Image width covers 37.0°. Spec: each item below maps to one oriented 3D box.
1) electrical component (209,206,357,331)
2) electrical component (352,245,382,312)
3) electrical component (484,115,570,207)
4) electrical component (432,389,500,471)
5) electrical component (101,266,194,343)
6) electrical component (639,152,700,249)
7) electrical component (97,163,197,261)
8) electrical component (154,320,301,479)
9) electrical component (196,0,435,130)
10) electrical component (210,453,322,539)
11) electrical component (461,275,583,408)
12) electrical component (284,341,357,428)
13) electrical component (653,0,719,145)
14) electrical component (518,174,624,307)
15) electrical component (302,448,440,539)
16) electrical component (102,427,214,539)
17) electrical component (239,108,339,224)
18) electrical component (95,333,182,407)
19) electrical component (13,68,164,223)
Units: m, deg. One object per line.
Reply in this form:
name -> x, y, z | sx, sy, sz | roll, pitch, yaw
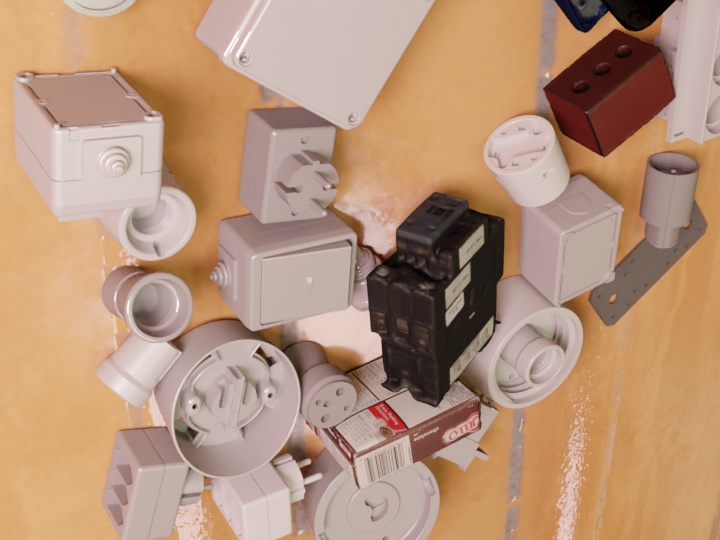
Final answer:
electrical component -> -0.054, -0.001, 0.731 | 0.096, 0.061, 0.061 | -13, 124, -27
electrical component -> 0.000, 0.000, 0.787 | 0.035, 0.035, 0.061 | -34, 129, -12
electrical component -> 0.127, -0.080, 0.809 | 0.055, 0.055, 0.047 | -44, 136, -3
electrical component -> 0.082, 0.130, 0.919 | 0.081, 0.042, 0.063 | 30, 97, -43
electrical component -> -0.138, 0.018, 0.682 | 0.044, 0.065, 0.044 | -6, 102, -31
electrical component -> 0.263, -0.055, 0.924 | 0.043, 0.043, 0.081 | -17, 126, -25
electrical component -> -0.133, -0.038, 0.664 | 0.055, 0.047, 0.055 | -17, 126, -25
electrical component -> -0.094, 0.088, 0.758 | 0.099, 0.064, 0.099 | -17, 126, -25
electrical component -> -0.025, -0.157, 0.655 | 0.109, 0.056, 0.108 | 23, 103, -41
electrical component -> -0.067, 0.164, 0.823 | 0.077, 0.066, 0.047 | -17, 126, -25
electrical component -> 0.138, 0.066, 0.903 | 0.108, 0.060, 0.108 | -17, 126, -25
electrical component -> -0.034, 0.086, 0.803 | 0.045, 0.055, 0.045 | -17, 126, -25
electrical component -> 0.268, -0.170, 0.841 | 0.079, 0.063, 0.121 | -20, 127, -23
electrical component -> 0.167, -0.021, 0.873 | 0.062, 0.061, 0.096 | -24, 137, -19
electrical component -> 0.004, 0.185, 0.883 | 0.108, 0.060, 0.108 | -7, 111, -20
electrical component -> -0.139, 0.153, 0.780 | 0.077, 0.047, 0.065 | 0, 117, -34
electrical component -> -0.039, -0.060, 0.693 | 0.047, 0.077, 0.065 | -8, 122, -30
electrical component -> -0.148, 0.063, 0.723 | 0.046, 0.040, 0.040 | -50, 133, -5
electrical component -> -0.150, -0.067, 0.600 | 0.062, 0.096, 0.061 | -10, 124, -30
